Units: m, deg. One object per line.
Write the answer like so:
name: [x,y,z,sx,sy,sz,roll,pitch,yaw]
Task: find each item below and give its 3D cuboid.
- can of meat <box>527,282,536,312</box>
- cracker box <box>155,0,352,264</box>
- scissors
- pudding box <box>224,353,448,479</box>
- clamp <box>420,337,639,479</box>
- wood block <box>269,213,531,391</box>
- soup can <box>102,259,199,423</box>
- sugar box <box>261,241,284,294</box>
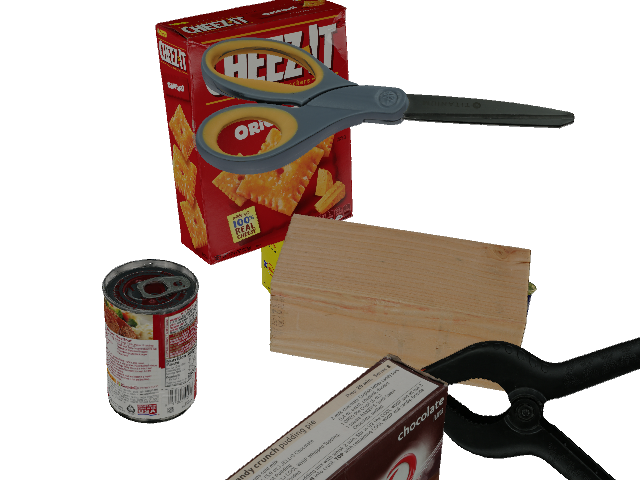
can of meat: [0.173,0.074,1.122,0.057,0.084,0.102,-1,19,-30]
cracker box: [-0.054,-0.103,0.981,0.163,0.214,0.072,-18,30,-28]
scissors: [0.022,-0.058,0.560,0.202,0.096,0.016,19,-29,15]
pudding box: [0.007,0.115,0.467,0.039,0.090,0.113,26,43,31]
clamp: [0.143,0.121,0.710,0.172,0.120,0.039,1,-2,19]
wood block: [0.067,0.052,0.908,0.206,0.090,0.090,9,43,7]
soup can: [-0.124,0.074,0.783,0.068,0.102,0.068,3,31,-2]
sugar box: [-0.040,-0.012,1.275,0.048,0.176,0.093,-12,25,-20]
